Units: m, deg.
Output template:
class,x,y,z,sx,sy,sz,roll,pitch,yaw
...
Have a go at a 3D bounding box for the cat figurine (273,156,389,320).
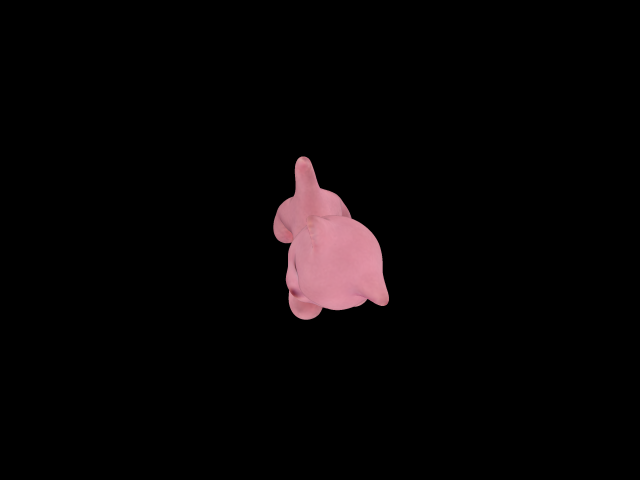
class,x,y,z,sx,sy,sz,roll,pitch,yaw
cat figurine,0.004,0.001,0.400,0.067,0.118,0.127,-14,64,-6
